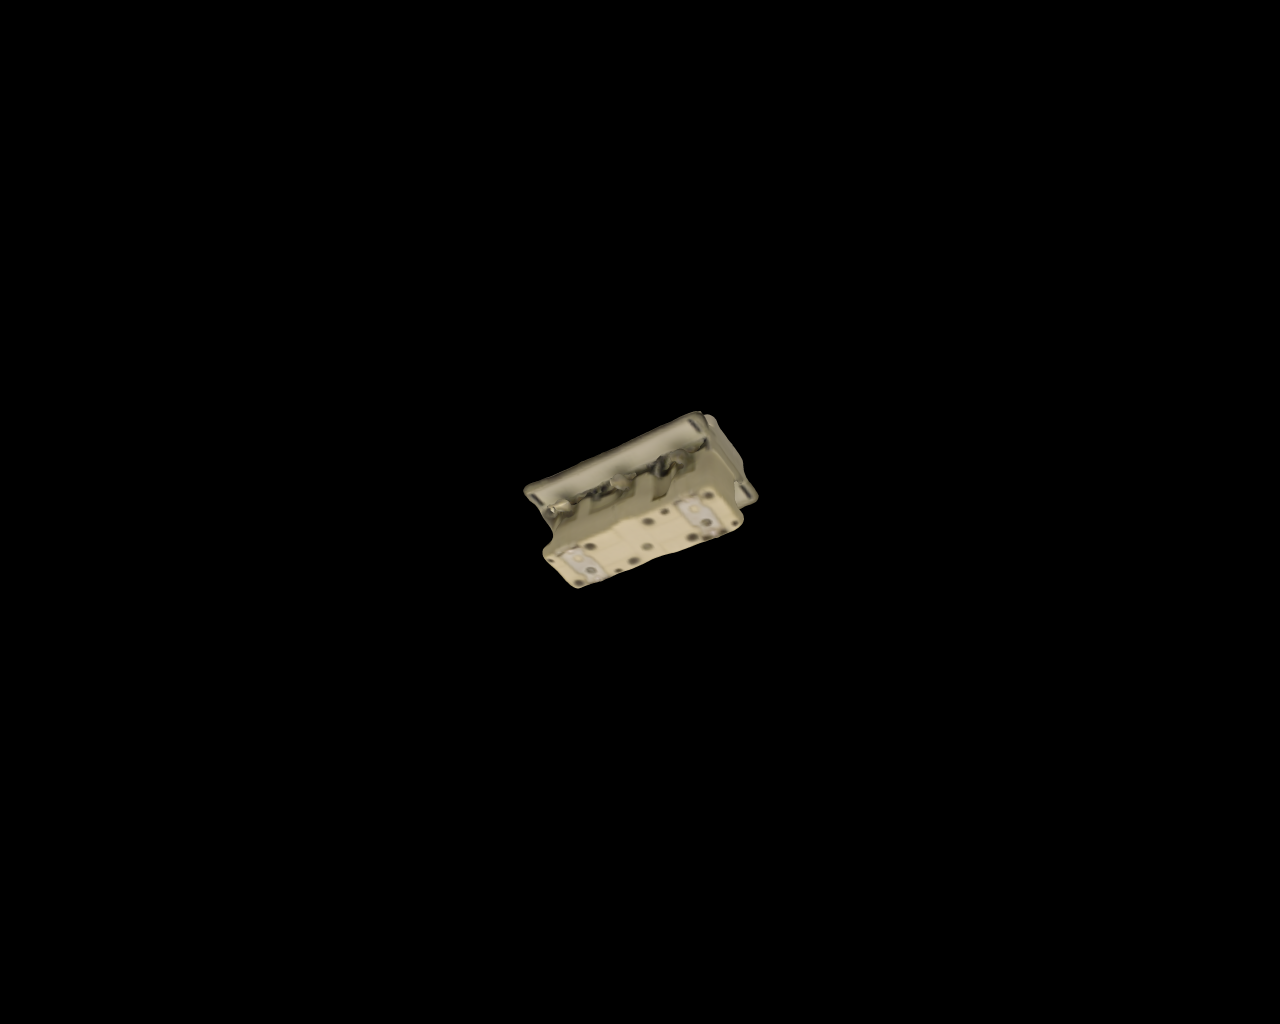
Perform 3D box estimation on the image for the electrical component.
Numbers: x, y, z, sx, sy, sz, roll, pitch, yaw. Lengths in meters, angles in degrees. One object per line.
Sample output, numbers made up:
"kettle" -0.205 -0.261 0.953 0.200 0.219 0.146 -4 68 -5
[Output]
"electrical component" 0.001 -0.003 0.650 0.121 0.063 0.078 -22 -49 21
